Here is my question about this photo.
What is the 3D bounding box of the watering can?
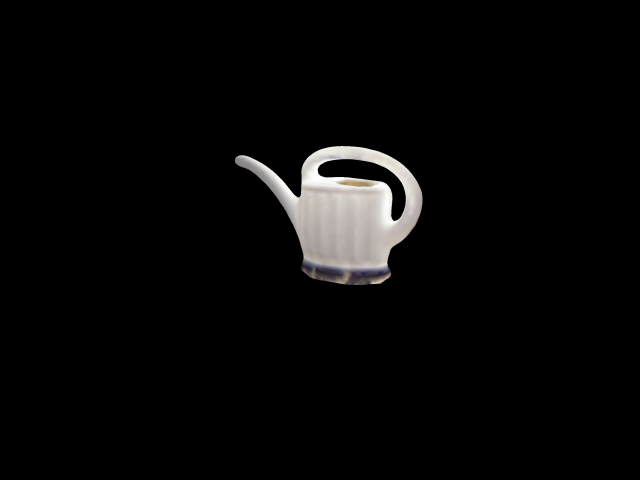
[{"bbox_3d":[0.003,-0.043,0.850,0.348,0.222,0.105,7,12,31],"label":"watering can"}]
